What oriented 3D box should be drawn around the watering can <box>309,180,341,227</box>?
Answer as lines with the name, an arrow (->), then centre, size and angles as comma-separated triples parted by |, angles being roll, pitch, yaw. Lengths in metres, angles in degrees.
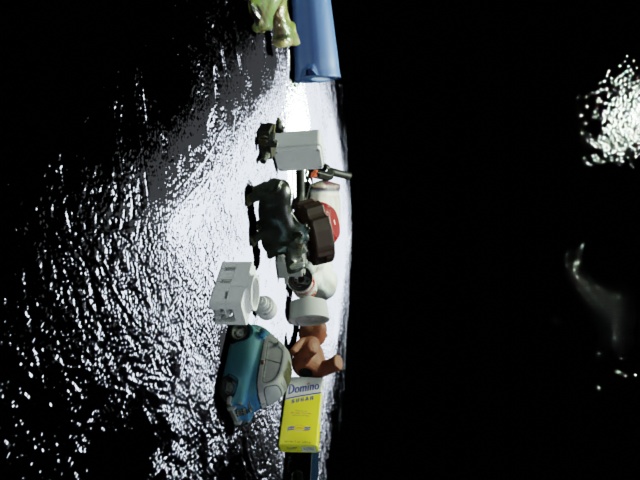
watering can -> 0.005, -0.085, 1.684 | 0.349, 0.104, 0.224 | -17, 106, -73

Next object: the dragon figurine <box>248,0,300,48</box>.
dragon figurine -> -0.088, -0.517, 0.987 | 0.406, 0.122, 0.245 | 57, 41, -75

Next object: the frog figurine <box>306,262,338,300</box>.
frog figurine -> -0.001, 0.096, 1.538 | 0.139, 0.123, 0.156 | -37, 140, -58
